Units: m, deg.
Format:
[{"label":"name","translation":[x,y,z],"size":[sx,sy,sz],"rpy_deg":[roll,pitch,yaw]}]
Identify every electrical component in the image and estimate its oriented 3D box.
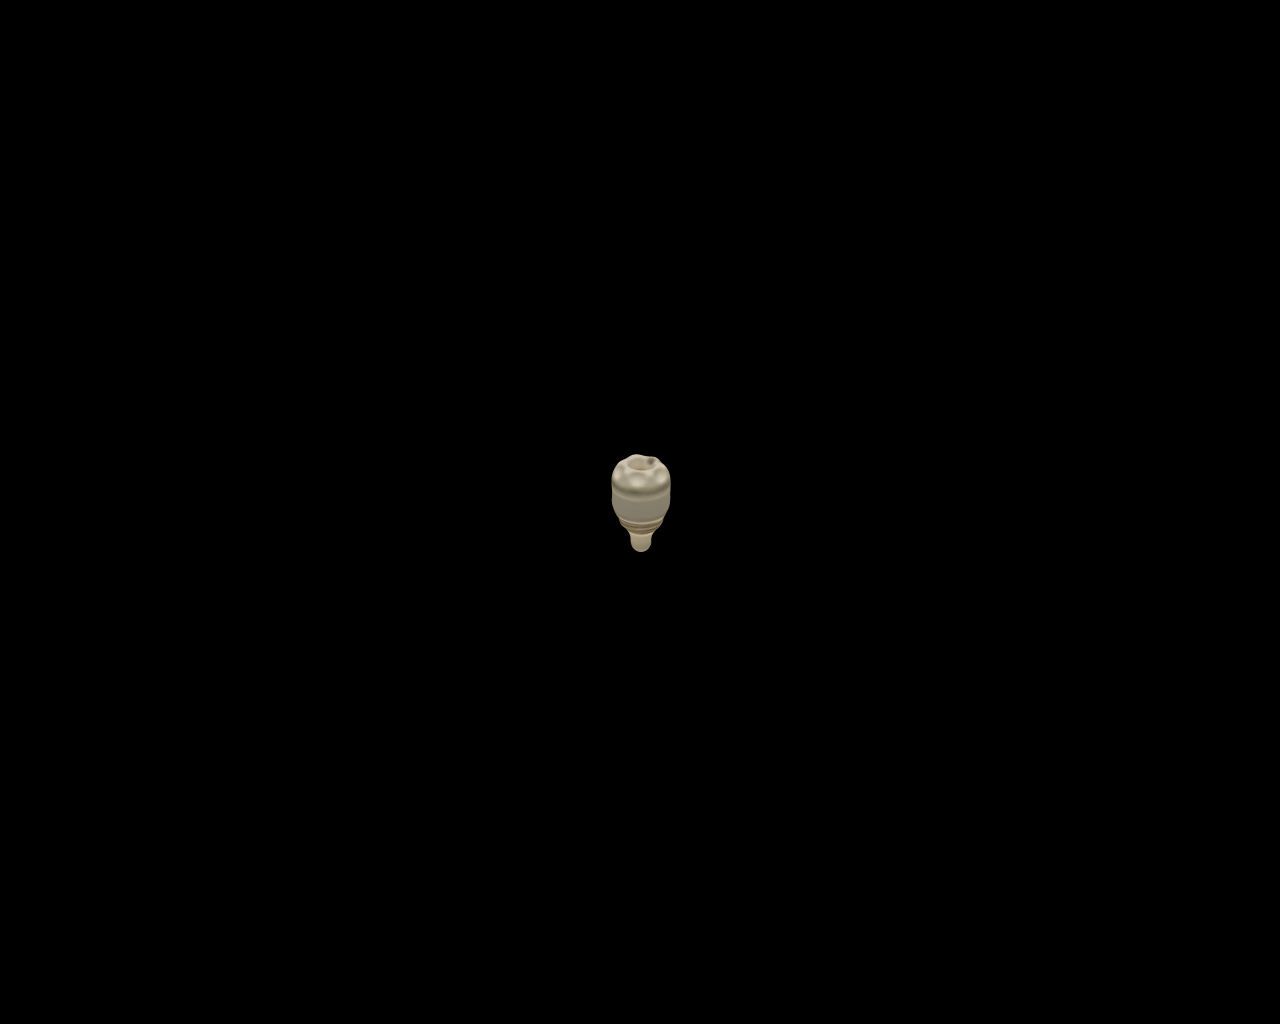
[{"label":"electrical component","translation":[0.001,-0.003,0.650],"size":[0.035,0.061,0.035],"rpy_deg":[0,29,0]}]
